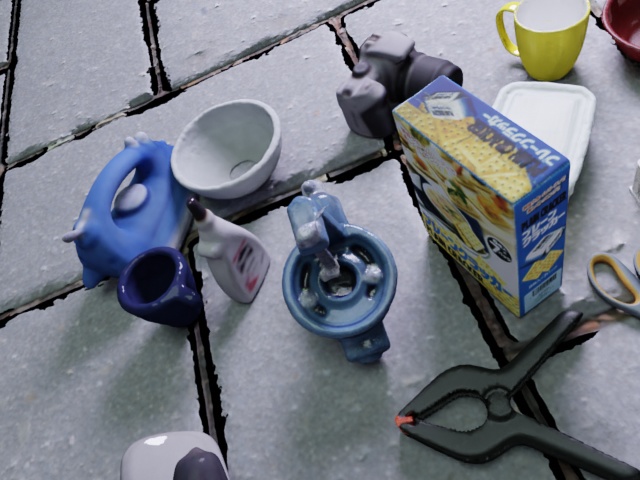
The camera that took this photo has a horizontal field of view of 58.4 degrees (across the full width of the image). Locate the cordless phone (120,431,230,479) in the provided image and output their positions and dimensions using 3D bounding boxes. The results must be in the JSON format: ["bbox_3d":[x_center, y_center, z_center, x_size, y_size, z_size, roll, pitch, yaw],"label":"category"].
[{"bbox_3d":[-0.153,0.239,0.526,0.094,0.185,0.147,-30,53,0],"label":"cordless phone"}]

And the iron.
[{"bbox_3d":[-0.256,-0.061,0.789,0.118,0.142,0.258,3,60,22],"label":"iron"}]

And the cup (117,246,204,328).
[{"bbox_3d":[-0.175,0.071,0.701,0.117,0.095,0.092,16,65,29],"label":"cup"}]

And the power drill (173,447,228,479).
[{"bbox_3d":[-0.051,0.295,0.436,0.075,0.209,0.229,-18,54,9],"label":"power drill"}]

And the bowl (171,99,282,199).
[{"bbox_3d":[-0.122,-0.117,0.817,0.167,0.075,0.167,-10,56,14],"label":"bowl"}]

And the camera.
[{"bbox_3d":[0.112,-0.215,0.778,0.136,0.101,0.143,25,69,32],"label":"camera"}]

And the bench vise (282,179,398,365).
[{"bbox_3d":[-0.004,0.009,0.600,0.121,0.220,0.206,-35,53,-4],"label":"bench vise"}]

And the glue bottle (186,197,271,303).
[{"bbox_3d":[-0.113,0.005,0.672,0.037,0.173,0.078,6,61,24],"label":"glue bottle"}]
